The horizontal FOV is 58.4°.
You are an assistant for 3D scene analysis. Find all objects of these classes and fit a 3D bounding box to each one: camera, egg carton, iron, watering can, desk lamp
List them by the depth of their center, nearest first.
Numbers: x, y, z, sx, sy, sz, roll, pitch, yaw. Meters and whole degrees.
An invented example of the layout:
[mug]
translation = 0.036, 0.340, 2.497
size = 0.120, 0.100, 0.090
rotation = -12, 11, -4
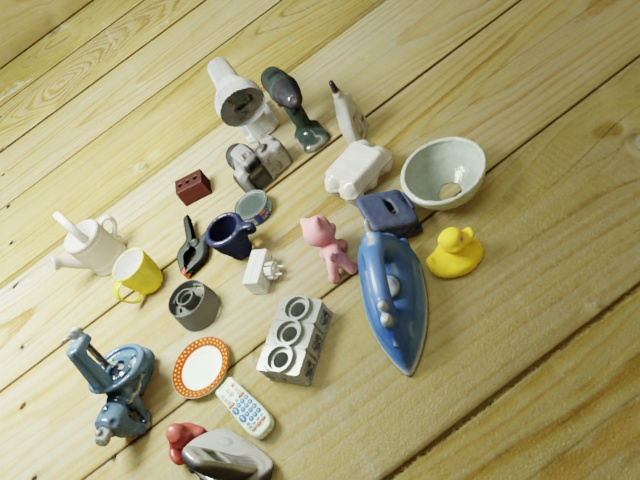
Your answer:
[iron]
translation = 0.115, 0.090, 0.981
size = 0.118, 0.142, 0.258
rotation = -19, 49, 15
[egg carton]
translation = 0.082, -0.147, 1.228
size = 0.107, 0.070, 0.150
rotation = 30, 74, 41
[camera]
translation = -0.165, -0.201, 1.384
size = 0.143, 0.101, 0.136
rotation = -43, 47, -7
[watering can]
translation = -0.574, 0.005, 1.389
size = 0.100, 0.195, 0.173
rotation = 7, 60, 33
[desk lamp]
translation = -0.197, -0.344, 1.433
size = 0.118, 0.214, 0.202
rotation = -33, 47, 3

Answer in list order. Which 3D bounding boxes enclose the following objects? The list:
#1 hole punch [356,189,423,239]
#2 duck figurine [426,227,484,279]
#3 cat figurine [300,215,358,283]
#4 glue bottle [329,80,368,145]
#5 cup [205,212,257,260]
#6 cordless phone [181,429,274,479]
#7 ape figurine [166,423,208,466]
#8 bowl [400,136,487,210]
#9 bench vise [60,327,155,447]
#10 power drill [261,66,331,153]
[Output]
[hole punch]
translation = 0.134, -0.051, 1.112
size = 0.101, 0.091, 0.108
rotation = -31, 47, 5
[duck figurine]
translation = 0.232, 0.015, 1.012
size = 0.104, 0.086, 0.077
rotation = -28, 47, 7
[cat figurine]
translation = 0.010, 0.004, 1.120
size = 0.067, 0.118, 0.127
rotation = -31, 47, 5
[glue bottle]
translation = 0.058, -0.291, 1.280
size = 0.037, 0.174, 0.078
rotation = 2, 57, 30
[cup]
translation = -0.176, -0.003, 1.244
size = 0.117, 0.095, 0.091
rotation = -11, 52, 22
[cordless phone]
translation = -0.173, 0.345, 0.916
size = 0.147, 0.186, 0.094
rotation = 17, 66, 37
[ape figurine]
translation = -0.240, 0.352, 1.011
size = 0.078, 0.092, 0.076
rotation = -31, 47, 5
[bowl]
translation = 0.245, -0.116, 1.112
size = 0.167, 0.075, 0.167
rotation = -15, 50, 19
[bench vise]
translation = -0.392, 0.264, 1.073
size = 0.121, 0.220, 0.207
rotation = -29, 47, 7
[power drill]
translation = -0.057, -0.306, 1.330
size = 0.075, 0.209, 0.229
rotation = -36, 47, 0
